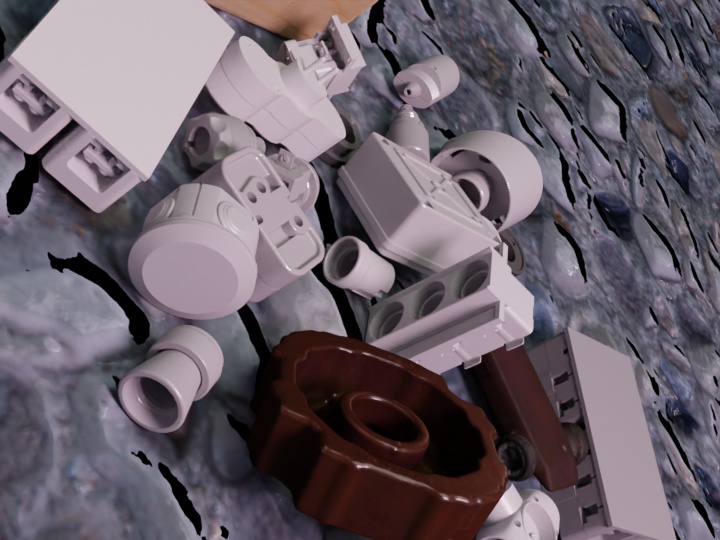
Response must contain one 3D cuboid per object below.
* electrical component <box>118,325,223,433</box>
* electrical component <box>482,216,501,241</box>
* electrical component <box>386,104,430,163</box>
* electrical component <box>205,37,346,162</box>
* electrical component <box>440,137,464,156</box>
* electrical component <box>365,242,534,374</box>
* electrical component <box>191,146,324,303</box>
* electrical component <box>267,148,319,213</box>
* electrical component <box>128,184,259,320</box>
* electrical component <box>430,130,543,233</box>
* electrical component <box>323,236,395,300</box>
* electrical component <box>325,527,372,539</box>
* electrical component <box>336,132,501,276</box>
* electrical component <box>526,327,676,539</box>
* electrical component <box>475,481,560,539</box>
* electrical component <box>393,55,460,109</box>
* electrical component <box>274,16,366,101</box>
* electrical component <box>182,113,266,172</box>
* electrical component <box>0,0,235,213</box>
[{"bbox_3d":[-0.113,0.064,0.649,0.045,0.045,0.055,52,34,-11],"label":"electrical component"},{"bbox_3d":[0.093,-0.018,0.964,0.045,0.055,0.045,32,43,-34],"label":"electrical component"},{"bbox_3d":[0.044,-0.122,0.994,0.040,0.040,0.078,32,42,-34],"label":"electrical component"},{"bbox_3d":[-0.051,-0.139,0.833,0.138,0.074,0.052,28,36,-54],"label":"electrical component"},{"bbox_3d":[0.110,-0.115,1.074,0.044,0.044,0.065,59,29,0],"label":"electrical component"},{"bbox_3d":[0.069,0.040,0.831,0.063,0.121,0.078,42,38,-28],"label":"electrical component"},{"bbox_3d":[-0.079,-0.029,0.750,0.095,0.059,0.054,56,34,-4],"label":"electrical component"},{"bbox_3d":[-0.060,-0.060,0.804,0.048,0.066,0.055,26,23,13],"label":"electrical component"},{"bbox_3d":[-0.104,-0.011,0.688,0.080,0.080,0.051,39,33,-27],"label":"electrical component"},{"bbox_3d":[0.111,-0.077,0.995,0.099,0.099,0.064,57,40,-3],"label":"electrical component"},{"bbox_3d":[0.000,0.000,0.847,0.046,0.040,0.040,30,43,-43],"label":"electrical component"},{"bbox_3d":[0.011,0.182,0.707,0.045,0.055,0.045,32,43,-34],"label":"electrical component"},{"bbox_3d":[0.049,-0.049,0.902,0.109,0.056,0.108,23,26,-41],"label":"electrical component"},{"bbox_3d":[0.212,0.159,0.976,0.105,0.060,0.186,25,47,-40],"label":"electrical component"},{"bbox_3d":[0.114,0.192,0.840,0.079,0.044,0.077,58,34,0],"label":"electrical component"},{"bbox_3d":[0.064,-0.184,1.064,0.043,0.043,0.081,57,34,-4],"label":"electrical component"},{"bbox_3d":[-0.037,-0.171,0.901,0.064,0.081,0.042,-20,78,-26],"label":"electrical component"},{"bbox_3d":[-0.096,-0.092,0.791,0.062,0.043,0.043,0,65,-53],"label":"electrical component"},{"bbox_3d":[-0.167,-0.136,0.719,0.105,0.060,0.186,43,37,-22],"label":"electrical component"}]
